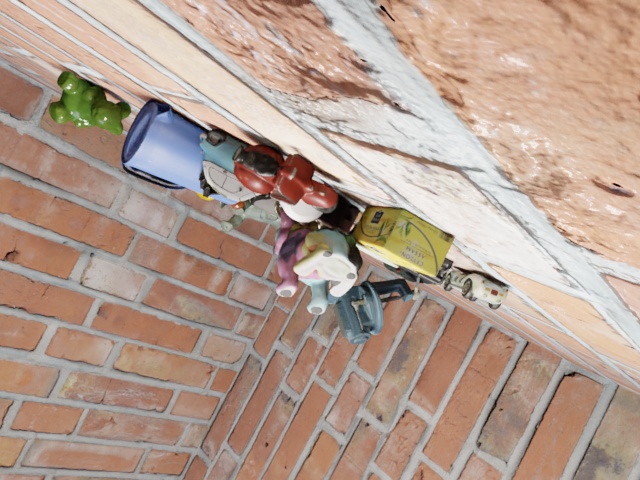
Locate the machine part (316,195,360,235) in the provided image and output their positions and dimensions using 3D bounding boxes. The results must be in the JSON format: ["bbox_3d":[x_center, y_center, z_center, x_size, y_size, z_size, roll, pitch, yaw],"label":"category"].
[{"bbox_3d":[-0.009,-0.072,1.044,0.179,0.056,0.179,29,179,1],"label":"machine part"}]

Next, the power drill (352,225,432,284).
[{"bbox_3d":[0.169,0.036,1.304,0.207,0.086,0.232,20,-178,-11],"label":"power drill"}]

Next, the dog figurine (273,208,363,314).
[{"bbox_3d":[-0.016,0.006,0.962,0.108,0.191,0.219,26,-145,-28],"label":"dog figurine"}]

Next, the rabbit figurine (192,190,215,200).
[{"bbox_3d":[-0.256,-0.178,1.285,0.173,0.122,0.162,10,159,33],"label":"rabbit figurine"}]

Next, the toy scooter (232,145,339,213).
[{"bbox_3d":[-0.062,-0.098,0.802,0.184,0.075,0.135,24,177,17],"label":"toy scooter"}]

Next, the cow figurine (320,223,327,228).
[{"bbox_3d":[0.027,0.028,1.152,0.086,0.127,0.195,5,-155,-1],"label":"cow figurine"}]

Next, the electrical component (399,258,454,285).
[{"bbox_3d":[0.204,0.043,1.131,0.134,0.058,0.115,27,176,10],"label":"electrical component"}]

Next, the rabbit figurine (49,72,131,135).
[{"bbox_3d":[-0.530,-0.300,1.275,0.170,0.121,0.159,30,-174,28],"label":"rabbit figurine"}]

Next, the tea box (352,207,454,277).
[{"bbox_3d":[0.124,-0.002,0.852,0.098,0.068,0.170,28,179,-13],"label":"tea box"}]

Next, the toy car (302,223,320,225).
[{"bbox_3d":[-0.003,-0.004,1.280,0.089,0.053,0.201,-6,117,33],"label":"toy car"}]

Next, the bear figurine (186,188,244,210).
[{"bbox_3d":[-0.279,-0.168,1.449,0.196,0.120,0.132,23,-177,-14],"label":"bear figurine"}]

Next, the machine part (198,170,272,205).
[{"bbox_3d":[-0.160,-0.109,1.028,0.139,0.084,0.039,-3,179,-23],"label":"machine part"}]

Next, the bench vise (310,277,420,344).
[{"bbox_3d":[0.107,0.121,1.210,0.241,0.128,0.224,-8,-135,-18],"label":"bench vise"}]

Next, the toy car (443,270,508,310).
[{"bbox_3d":[0.309,0.095,1.079,0.073,0.056,0.202,22,180,-5],"label":"toy car"}]

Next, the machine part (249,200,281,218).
[{"bbox_3d":[-0.121,-0.107,1.407,0.079,0.079,0.243,29,178,-33],"label":"machine part"}]

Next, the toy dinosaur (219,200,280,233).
[{"bbox_3d":[-0.157,-0.096,1.601,0.405,0.131,0.192,16,-141,4],"label":"toy dinosaur"}]

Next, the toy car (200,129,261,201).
[{"bbox_3d":[-0.151,-0.124,0.961,0.162,0.103,0.109,26,177,-5],"label":"toy car"}]
